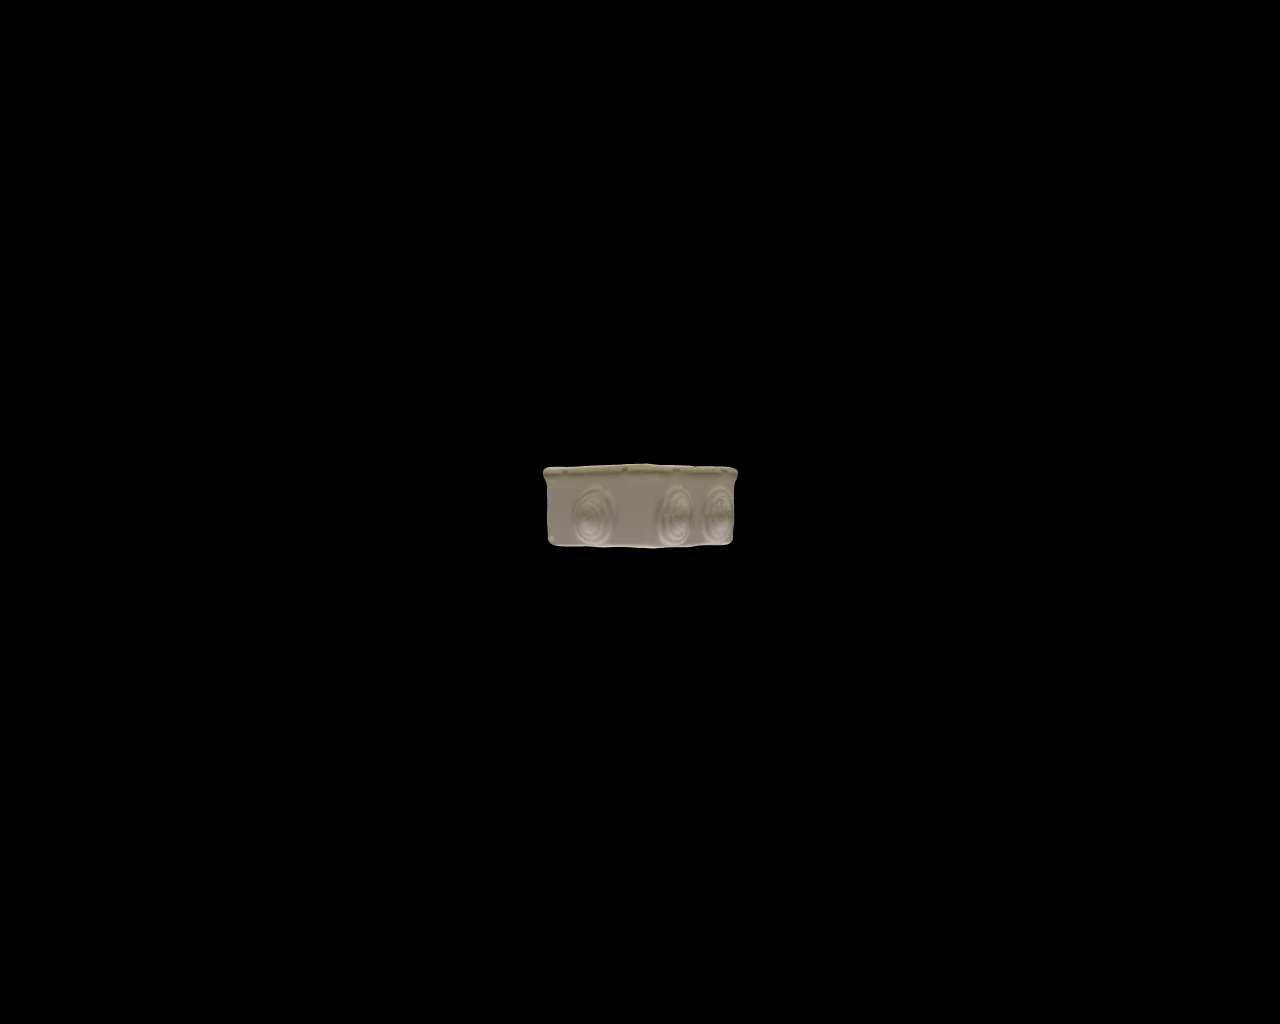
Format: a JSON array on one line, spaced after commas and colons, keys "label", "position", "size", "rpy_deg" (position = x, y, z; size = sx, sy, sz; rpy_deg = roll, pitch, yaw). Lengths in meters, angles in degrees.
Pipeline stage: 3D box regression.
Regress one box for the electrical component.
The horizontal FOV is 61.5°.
[{"label": "electrical component", "position": [0.001, -0.003, 0.650], "size": [0.100, 0.048, 0.100], "rpy_deg": [0, 0, 39]}]
